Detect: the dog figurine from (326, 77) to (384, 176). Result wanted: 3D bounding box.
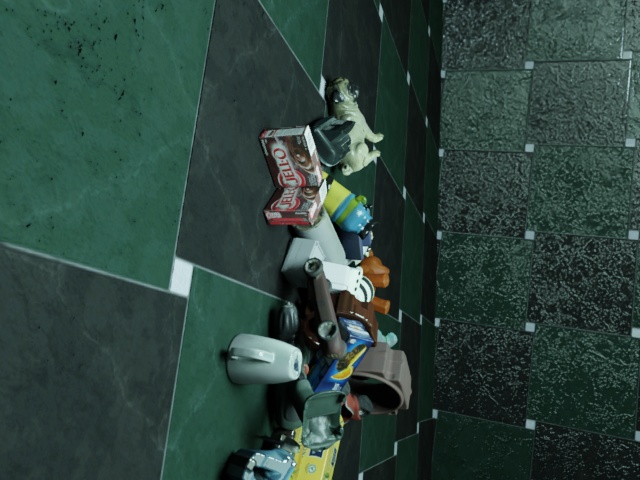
[{"bbox_3d":[0.057,-0.273,1.297,0.190,0.121,0.172,53,36,-37],"label":"dog figurine"}]

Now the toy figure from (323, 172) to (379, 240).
[{"bbox_3d":[0.040,-0.078,1.128,0.082,0.180,0.089,-46,170,-18],"label":"toy figure"}]

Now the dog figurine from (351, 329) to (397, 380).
[{"bbox_3d":[0.077,0.245,1.309,0.219,0.109,0.191,28,94,-49],"label":"dog figurine"}]

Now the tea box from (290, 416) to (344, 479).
[{"bbox_3d":[-0.020,0.415,1.058,0.068,0.098,0.170,72,25,-42],"label":"tea box"}]

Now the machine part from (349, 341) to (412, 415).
[{"bbox_3d":[0.104,0.322,1.241,0.200,0.202,0.087,71,26,-42],"label":"machine part"}]

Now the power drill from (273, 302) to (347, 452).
[{"bbox_3d":[-0.033,0.246,0.935,0.086,0.207,0.231,-4,106,-28],"label":"power drill"}]

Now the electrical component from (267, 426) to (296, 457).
[{"bbox_3d":[-0.076,0.392,0.981,0.078,0.045,0.102,46,46,-47],"label":"electrical component"}]

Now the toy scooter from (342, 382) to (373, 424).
[{"bbox_3d":[0.021,0.355,1.165,0.183,0.135,0.075,49,17,-36],"label":"toy scooter"}]

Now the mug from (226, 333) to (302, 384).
[{"bbox_3d":[-0.088,0.188,0.857,0.109,0.107,0.081,61,34,-57],"label":"mug"}]

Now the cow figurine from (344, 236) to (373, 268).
[{"bbox_3d":[0.094,0.026,1.405,0.167,0.068,0.098,-28,132,-64],"label":"cow figurine"}]

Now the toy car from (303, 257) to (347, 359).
[{"bbox_3d":[0.004,0.123,0.981,0.089,0.053,0.202,62,10,-53],"label":"toy car"}]

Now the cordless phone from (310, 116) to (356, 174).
[{"bbox_3d":[0.019,-0.178,1.222,0.146,0.089,0.184,-50,148,-59],"label":"cordless phone"}]

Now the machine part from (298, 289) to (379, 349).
[{"bbox_3d":[0.037,0.173,1.118,0.179,0.180,0.056,70,25,-44],"label":"machine part"}]

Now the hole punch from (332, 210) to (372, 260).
[{"bbox_3d":[0.055,-0.017,1.233,0.092,0.116,0.142,-66,151,-61],"label":"hole punch"}]

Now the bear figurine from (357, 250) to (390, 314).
[{"bbox_3d":[0.151,0.108,1.488,0.196,0.132,0.120,-40,131,-57],"label":"bear figurine"}]

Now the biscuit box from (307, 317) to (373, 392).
[{"bbox_3d":[0.020,0.249,1.039,0.063,0.059,0.202,19,111,-32],"label":"biscuit box"}]

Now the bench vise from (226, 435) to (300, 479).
[{"bbox_3d":[-0.062,0.443,0.849,0.240,0.129,0.224,44,47,-16],"label":"bench vise"}]

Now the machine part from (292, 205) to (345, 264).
[{"bbox_3d":[-0.002,-0.003,1.136,0.243,0.079,0.079,62,34,-52],"label":"machine part"}]
